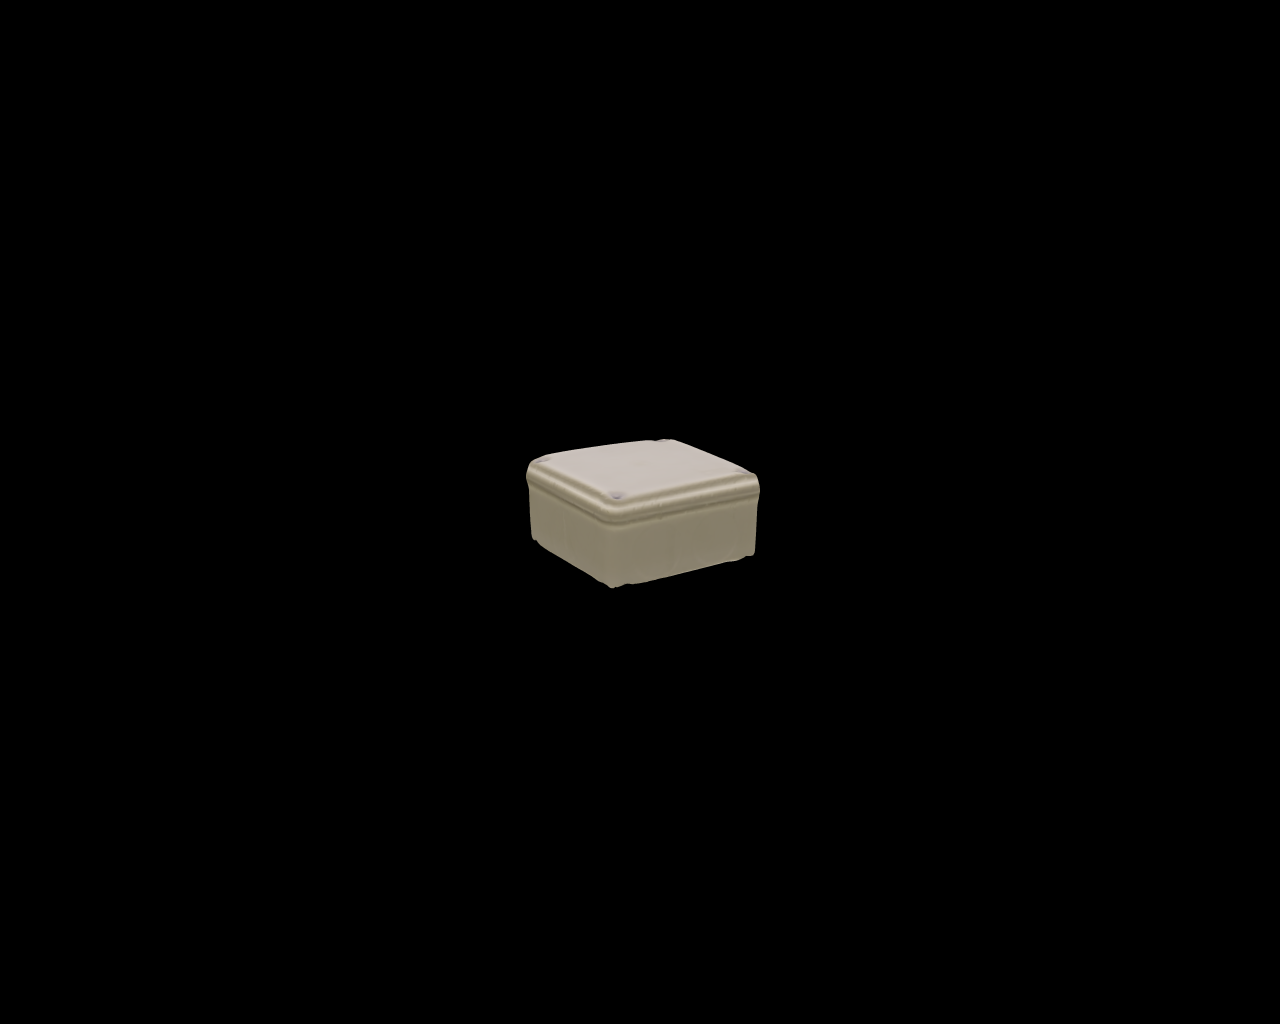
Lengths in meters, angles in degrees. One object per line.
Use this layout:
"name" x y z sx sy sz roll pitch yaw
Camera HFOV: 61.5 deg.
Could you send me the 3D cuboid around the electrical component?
"electrical component" 0.001 -0.003 0.650 0.109 0.056 0.109 -11 21 -30
